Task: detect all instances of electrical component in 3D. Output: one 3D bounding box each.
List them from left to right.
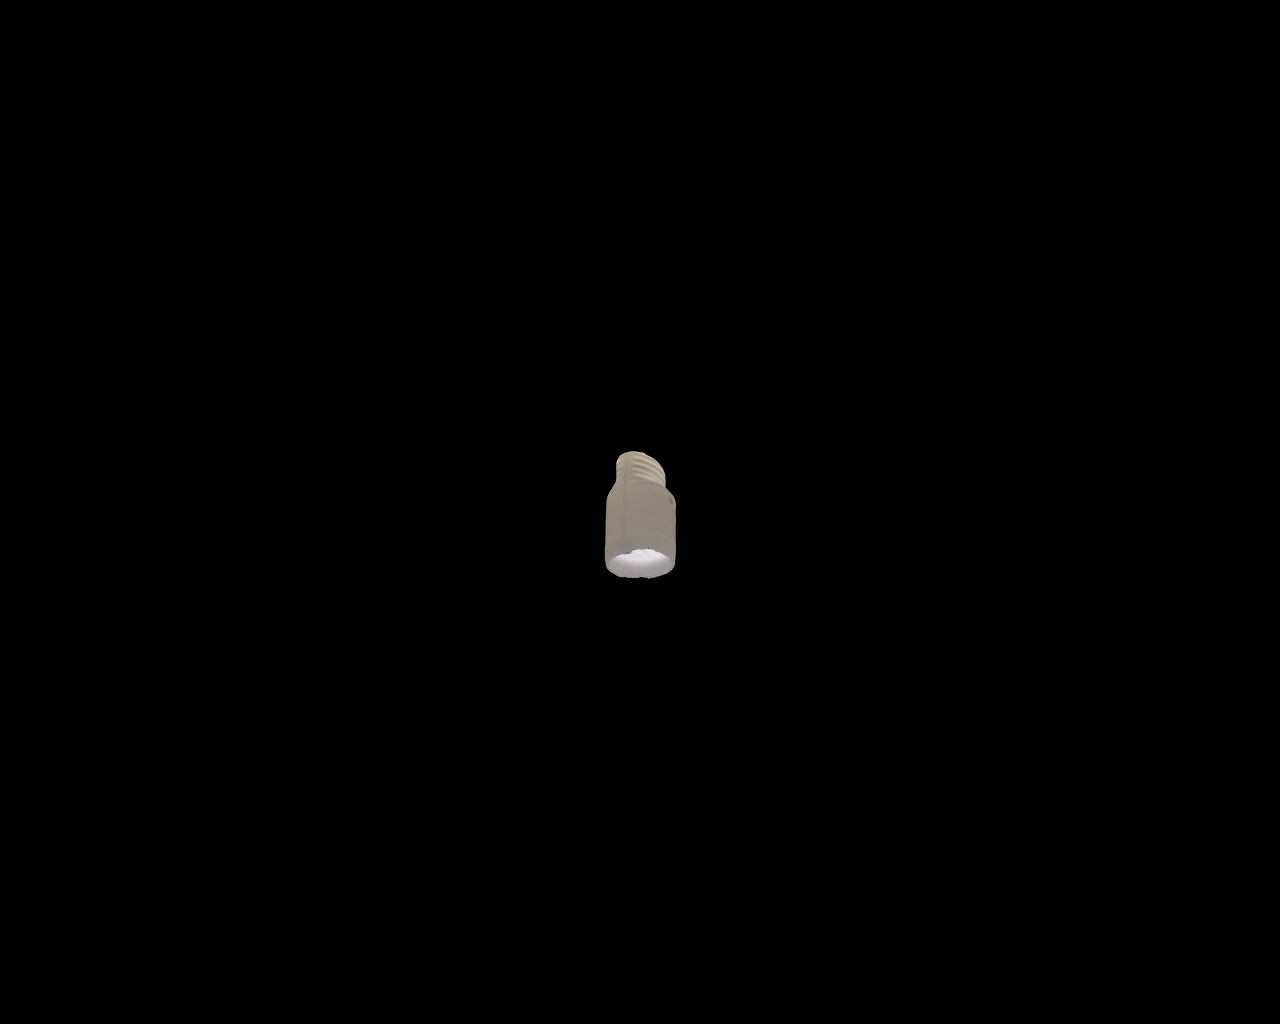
[{"bbox_3d":[0.001,-0.003,0.650,0.043,0.081,0.043,0,-29,0],"label":"electrical component"}]
